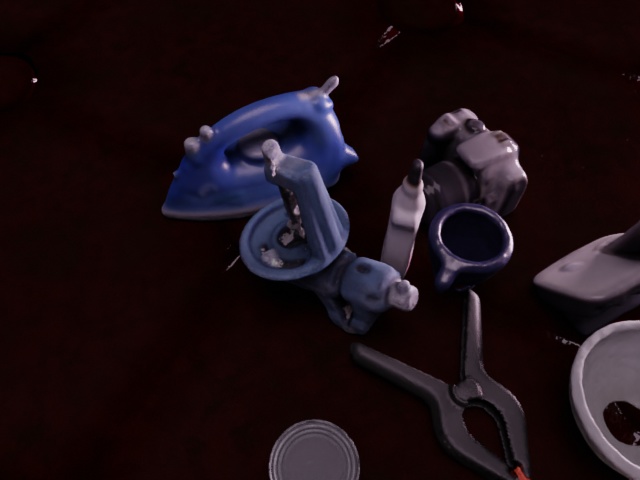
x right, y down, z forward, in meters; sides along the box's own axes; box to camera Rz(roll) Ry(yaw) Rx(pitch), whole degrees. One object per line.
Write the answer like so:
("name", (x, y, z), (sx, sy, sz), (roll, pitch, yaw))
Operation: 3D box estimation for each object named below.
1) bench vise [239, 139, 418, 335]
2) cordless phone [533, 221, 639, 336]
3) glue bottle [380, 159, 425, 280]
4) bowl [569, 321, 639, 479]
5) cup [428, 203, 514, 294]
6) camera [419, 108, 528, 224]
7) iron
("bench vise", (0.008, -0.008, 0.590), (0.207, 0.220, 0.121), (12, 57, 7))
("cordless phone", (0.324, 0.009, 0.609), (0.148, 0.185, 0.094), (-28, 61, -19))
("glue bottle", (0.095, -0.027, 0.634), (0.037, 0.173, 0.078), (12, 57, 7))
("bowl", (0.320, 0.170, 0.568), (0.167, 0.075, 0.167), (1, 56, -1))
("cup", (0.155, 0.029, 0.645), (0.091, 0.095, 0.118), (29, 60, 17))
("camera", (0.169, -0.090, 0.721), (0.137, 0.101, 0.143), (-25, 60, -17))
("iron", (-0.082, -0.114, 0.706), (0.259, 0.141, 0.118), (-22, 59, -16))
